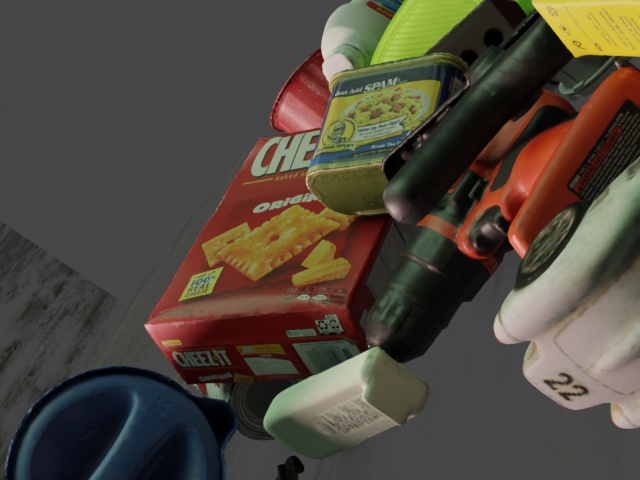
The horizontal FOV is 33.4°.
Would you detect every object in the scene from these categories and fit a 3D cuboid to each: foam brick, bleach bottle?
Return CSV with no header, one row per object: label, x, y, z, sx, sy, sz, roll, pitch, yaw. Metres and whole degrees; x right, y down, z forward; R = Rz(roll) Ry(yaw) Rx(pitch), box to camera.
foam brick,0.114,-0.123,0.742,0.078,0.053,0.051,-41,-16,27
bleach bottle,0.075,-0.178,0.921,0.068,0.102,0.250,-53,-5,37

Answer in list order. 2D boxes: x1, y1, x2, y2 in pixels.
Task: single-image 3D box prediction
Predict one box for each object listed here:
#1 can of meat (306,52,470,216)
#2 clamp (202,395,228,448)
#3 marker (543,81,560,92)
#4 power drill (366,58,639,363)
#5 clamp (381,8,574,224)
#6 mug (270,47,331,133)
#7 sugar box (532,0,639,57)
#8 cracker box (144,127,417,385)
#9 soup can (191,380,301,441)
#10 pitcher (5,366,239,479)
can of meat,0.047,-0.065,0.683,0.102,0.057,0.084,-5,53,31
clamp,-0.101,0.164,0.981,0.165,0.036,0.209,-50,10,32
marker,0.140,-0.093,0.745,0.121,0.020,0.020,-46,13,41
power drill,0.099,-0.010,0.549,0.184,0.057,0.188,-56,10,-8
clamp,0.091,-0.079,0.566,0.171,0.039,0.120,-45,12,2
mug,0.016,-0.102,0.930,0.093,0.081,0.117,-41,-18,-31
sugar box,0.175,-0.117,0.419,0.093,0.048,0.176,-56,29,-10
cracker box,-0.005,0.001,0.761,0.164,0.072,0.213,-7,39,32
soup can,-0.055,0.102,0.804,0.068,0.068,0.102,-56,28,-4
pitcher,-0.148,0.184,0.749,0.243,0.149,0.145,112,172,-68
